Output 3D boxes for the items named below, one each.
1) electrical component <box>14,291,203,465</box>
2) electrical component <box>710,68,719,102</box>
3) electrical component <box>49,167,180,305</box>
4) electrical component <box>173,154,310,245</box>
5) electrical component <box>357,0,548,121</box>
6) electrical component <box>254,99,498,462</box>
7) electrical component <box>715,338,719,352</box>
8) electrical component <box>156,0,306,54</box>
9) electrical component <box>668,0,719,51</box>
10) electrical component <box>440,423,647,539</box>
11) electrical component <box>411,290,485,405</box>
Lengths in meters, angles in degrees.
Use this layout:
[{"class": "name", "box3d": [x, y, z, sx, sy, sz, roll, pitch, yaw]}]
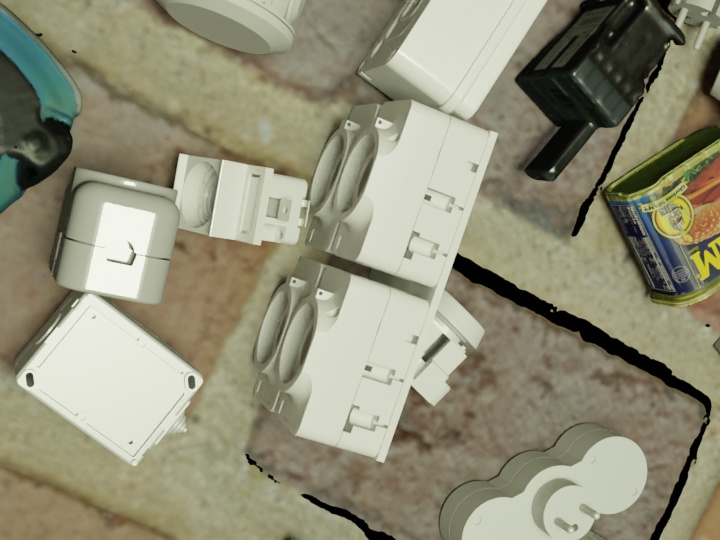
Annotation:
[{"class": "electrical component", "box3d": [-0.136, 0.059, 0.598, 0.096, 0.061, 0.061, 41, 83, -18]}, {"class": "electrical component", "box3d": [0.268, -0.113, 0.693, 0.077, 0.044, 0.079, 22, 45, 12]}, {"class": "electrical component", "box3d": [-0.131, -0.020, 0.572, 0.054, 0.095, 0.059, 12, 92, -20]}, {"class": "electrical component", "box3d": [-0.067, -0.038, 0.607, 0.064, 0.081, 0.042, 9, 94, -42]}, {"class": "electrical component", "box3d": [0.058, -0.146, 0.631, 0.057, 0.078, 0.113, 34, 85, -16]}, {"class": "electrical component", "box3d": [0.000, 0.000, 0.613, 0.060, 0.105, 0.186, 19, 90, -19]}, {"class": "electrical component", "box3d": [0.298, 0.037, 0.744, 0.089, 0.050, 0.055, -46, 106, -8]}, {"class": "electrical component", "box3d": [-0.068, -0.154, 0.587, 0.080, 0.080, 0.051, 22, 84, -19]}, {"class": "electrical component", "box3d": [0.225, -0.181, 0.698, 0.083, 0.047, 0.075, 23, 89, -19]}, {"class": "electrical component", "box3d": [0.126, 0.150, 0.688, 0.138, 0.074, 0.052, -24, 103, -14]}, {"class": "electrical component", "box3d": [0.043, 0.043, 0.665, 0.055, 0.048, 0.066, -45, 108, -1]}]
